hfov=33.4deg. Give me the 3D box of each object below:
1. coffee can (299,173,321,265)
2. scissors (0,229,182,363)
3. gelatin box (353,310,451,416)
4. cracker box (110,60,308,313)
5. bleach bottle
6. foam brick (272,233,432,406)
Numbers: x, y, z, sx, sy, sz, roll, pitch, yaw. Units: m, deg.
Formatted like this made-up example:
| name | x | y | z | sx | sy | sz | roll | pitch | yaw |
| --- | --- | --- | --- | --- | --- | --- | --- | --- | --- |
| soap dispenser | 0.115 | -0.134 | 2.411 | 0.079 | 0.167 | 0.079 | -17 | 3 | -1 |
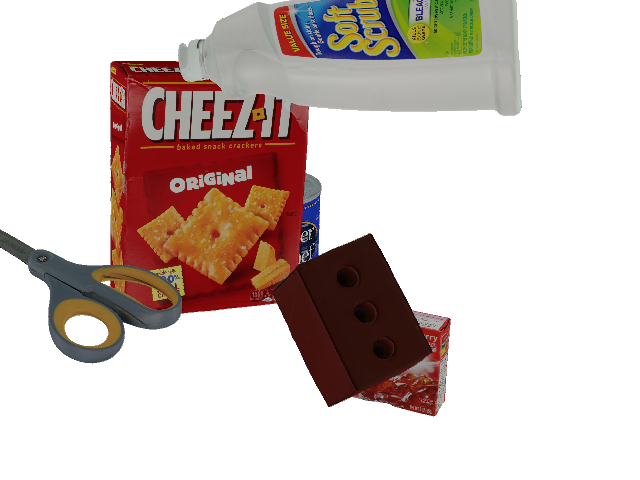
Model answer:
| name | x | y | z | sx | sy | sz | roll | pitch | yaw |
| --- | --- | --- | --- | --- | --- | --- | --- | --- | --- |
| coffee can | -0.052 | -0.007 | 1.359 | 0.103 | 0.140 | 0.103 | 1 | 26 | -1 |
| scissors | -0.192 | 0.030 | 0.723 | 0.202 | 0.016 | 0.096 | 15 | 40 | 15 |
| gelatin box | 0.052 | 0.089 | 0.820 | 0.089 | 0.073 | 0.030 | 11 | 23 | 21 |
| cracker box | -0.098 | -0.045 | 0.934 | 0.164 | 0.214 | 0.072 | -4 | 20 | -23 |
| bleach bottle | 0.018 | -0.135 | 0.786 | 0.251 | 0.102 | 0.068 | -3 | -29 | 11 |
| foam brick | 0.017 | 0.046 | 0.605 | 0.052 | 0.078 | 0.051 | -24 | -9 | -26 |
